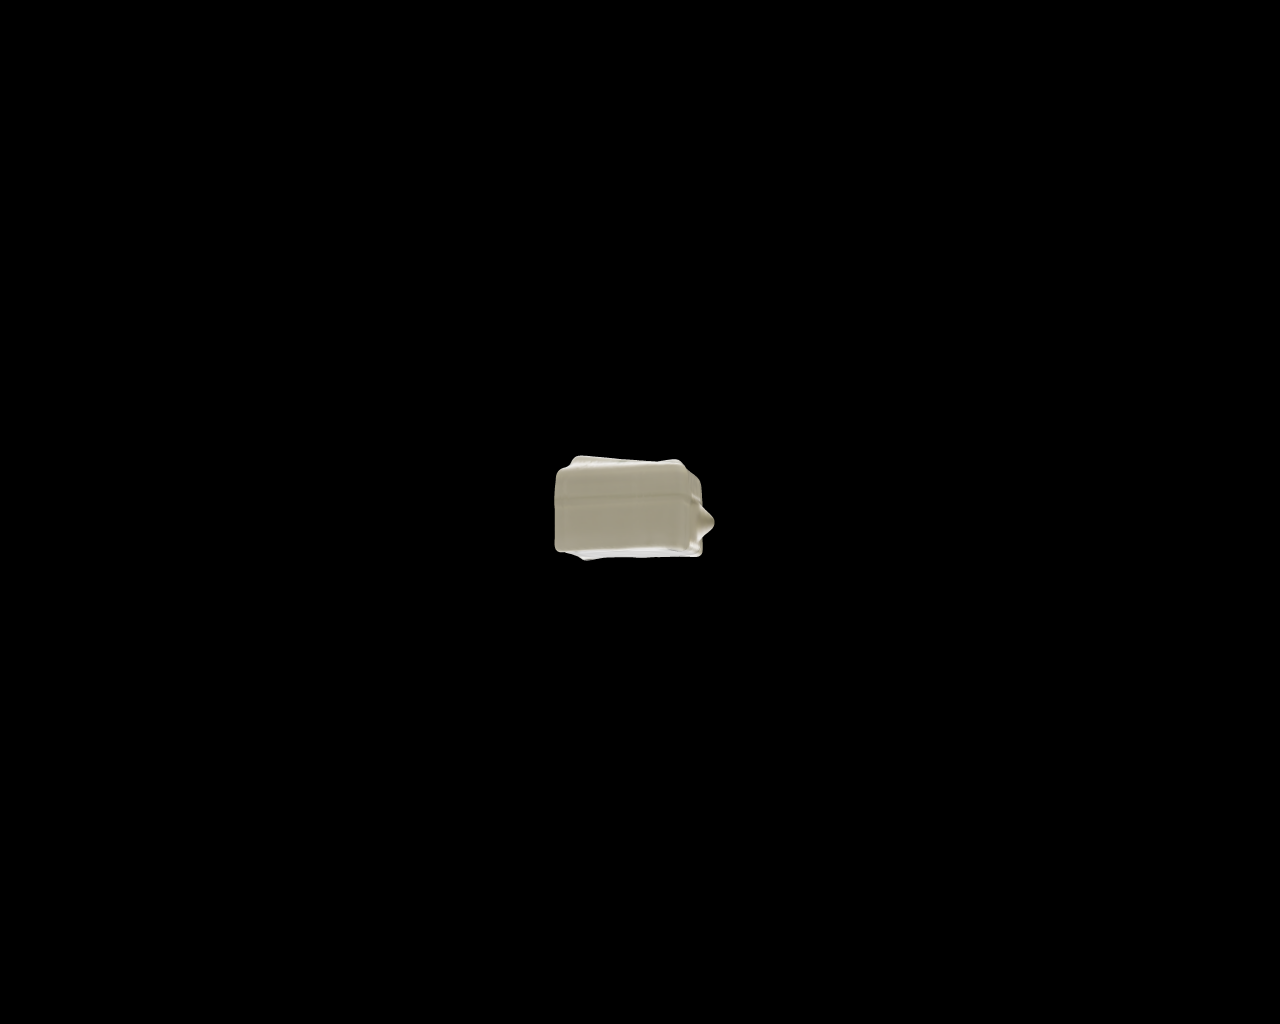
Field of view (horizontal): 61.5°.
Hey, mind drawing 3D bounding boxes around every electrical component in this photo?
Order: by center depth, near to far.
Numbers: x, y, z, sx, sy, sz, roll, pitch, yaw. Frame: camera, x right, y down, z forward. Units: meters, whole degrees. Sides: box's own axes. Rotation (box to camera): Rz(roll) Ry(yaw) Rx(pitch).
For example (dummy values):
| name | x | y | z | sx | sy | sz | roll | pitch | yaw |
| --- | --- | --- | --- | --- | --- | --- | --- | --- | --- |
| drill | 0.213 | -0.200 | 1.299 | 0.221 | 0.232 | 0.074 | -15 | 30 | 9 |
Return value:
| name | x | y | z | sx | sy | sz | roll | pitch | yaw |
| --- | --- | --- | --- | --- | --- | --- | --- | --- | --- |
| electrical component | 0.001 | -0.003 | 0.650 | 0.096 | 0.061 | 0.061 | -2 | -7 | 14 |
